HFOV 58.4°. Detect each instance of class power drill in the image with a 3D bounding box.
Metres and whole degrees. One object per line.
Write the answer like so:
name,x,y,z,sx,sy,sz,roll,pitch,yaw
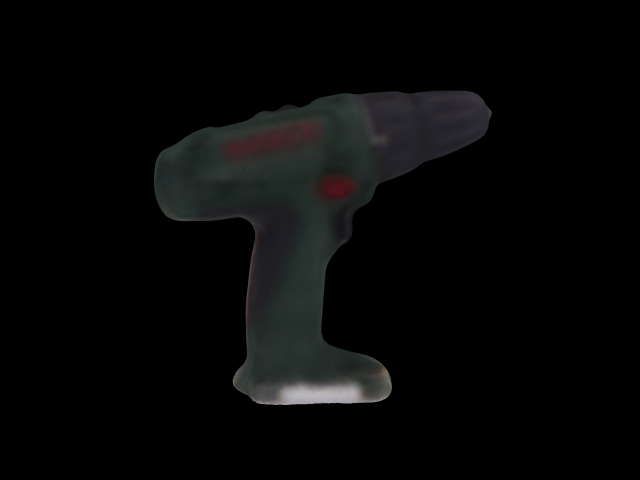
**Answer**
power drill,0.004,0.001,0.400,0.229,0.208,0.075,0,4,-2
